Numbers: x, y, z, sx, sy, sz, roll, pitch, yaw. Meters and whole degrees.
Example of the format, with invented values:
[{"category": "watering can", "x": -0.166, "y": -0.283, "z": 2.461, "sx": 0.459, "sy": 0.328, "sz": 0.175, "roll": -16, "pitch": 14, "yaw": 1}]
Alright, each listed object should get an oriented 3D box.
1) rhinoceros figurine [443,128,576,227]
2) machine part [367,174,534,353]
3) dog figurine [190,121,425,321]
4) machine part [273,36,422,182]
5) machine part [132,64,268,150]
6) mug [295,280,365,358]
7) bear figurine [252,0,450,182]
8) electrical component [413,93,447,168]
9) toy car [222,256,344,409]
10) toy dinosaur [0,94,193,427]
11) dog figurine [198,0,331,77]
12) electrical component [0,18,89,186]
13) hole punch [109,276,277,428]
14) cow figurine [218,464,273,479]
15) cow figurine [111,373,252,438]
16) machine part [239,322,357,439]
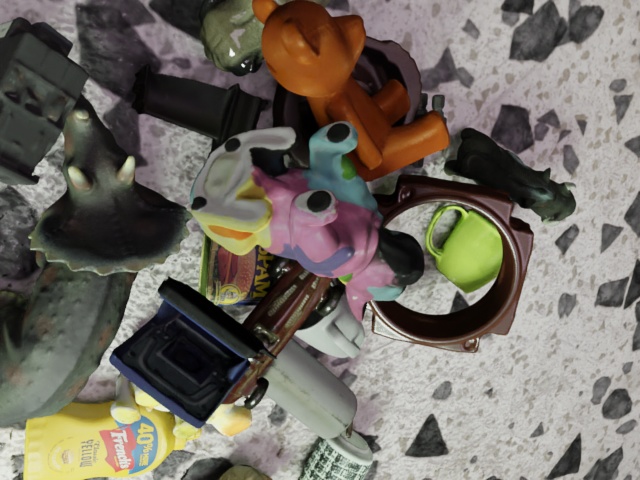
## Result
[{"category": "rhinoceros figurine", "x": 0.258, "y": -0.084, "z": 0.715, "sx": 0.190, "sy": 0.112, "sz": 0.073, "roll": 25, "pitch": 93, "yaw": -20}, {"category": "machine part", "x": 0.146, "y": 0.028, "z": 0.666, "sx": 0.202, "sy": 0.087, "sz": 0.200, "roll": 11, "pitch": 106, "yaw": 8}, {"category": "dog figurine", "x": -0.001, "y": -0.002, "z": 0.529, "sx": 0.219, "sy": 0.192, "sz": 0.108, "roll": 61, "pitch": 34, "yaw": -52}, {"category": "machine part", "x": 0.030, "y": -0.154, "z": 0.622, "sx": 0.179, "sy": 0.056, "sz": 0.179, "roll": -7, "pitch": 110, "yaw": -20}, {"category": "machine part", "x": -0.128, "y": -0.137, "z": 0.568, "sx": 0.139, "sy": 0.039, "sz": 0.084, "roll": 16, "pitch": 105, "yaw": -29}, {"category": "mug", "x": 0.018, "y": 0.108, "z": 0.678, "sx": 0.081, "sy": 0.110, "sz": 0.107, "roll": -49, "pitch": 132, "yaw": -5}, {"category": "bear figurine", "x": 0.028, "y": -0.152, "z": 0.507, "sx": 0.132, "sy": 0.120, "sz": 0.195, "roll": -31, "pitch": 133, "yaw": -3}, {"category": "electrical component", "x": 0.134, "y": -0.134, "z": 0.669, "sx": 0.021, "sy": 0.063, "sz": 0.093, "roll": -6, "pitch": 110, "yaw": -22}, {"category": "toy car", "x": -0.057, "y": 0.097, "z": 0.592, "sx": 0.089, "sy": 0.053, "sz": 0.202, "roll": 40, "pitch": 93, "yaw": -6}, {"category": "toy dinosaur", "x": -0.242, "y": 0.076, "z": 0.498, "sx": 0.131, "sy": 0.192, "sz": 0.404, "roll": 23, "pitch": 94, "yaw": -26}, {"category": "dog figurine", "x": -0.048, "y": -0.270, "z": 0.512, "sx": 0.190, "sy": 0.121, "sz": 0.172, "roll": -31, "pitch": 116, "yaw": -10}, {"category": "electrical component", "x": -0.253, "y": -0.111, "z": 0.432, "sx": 0.058, "sy": 0.115, "sz": 0.134, "roll": 37, "pitch": 66, "yaw": -52}, {"category": "hole punch", "x": -0.120, "y": 0.104, "z": 0.513, "sx": 0.142, "sy": 0.116, "sz": 0.092, "roll": 33, "pitch": 87, "yaw": 4}, {"category": "cow figurine", "x": -0.152, "y": 0.372, "z": 0.698, "sx": 0.195, "sy": 0.086, "sz": 0.127, "roll": -38, "pitch": 124, "yaw": -6}, {"category": "cow figurine", "x": -0.155, "y": 0.175, "z": 0.635, "sx": 0.068, "sy": 0.098, "sz": 0.167, "roll": -40, "pitch": 130, "yaw": 23}, {"category": "machine part", "x": -0.028, "y": 0.183, "z": 0.695, "sx": 0.079, "sy": 0.079, "sz": 0.243, "roll": -47, "pitch": 118, "yaw": -4}]
